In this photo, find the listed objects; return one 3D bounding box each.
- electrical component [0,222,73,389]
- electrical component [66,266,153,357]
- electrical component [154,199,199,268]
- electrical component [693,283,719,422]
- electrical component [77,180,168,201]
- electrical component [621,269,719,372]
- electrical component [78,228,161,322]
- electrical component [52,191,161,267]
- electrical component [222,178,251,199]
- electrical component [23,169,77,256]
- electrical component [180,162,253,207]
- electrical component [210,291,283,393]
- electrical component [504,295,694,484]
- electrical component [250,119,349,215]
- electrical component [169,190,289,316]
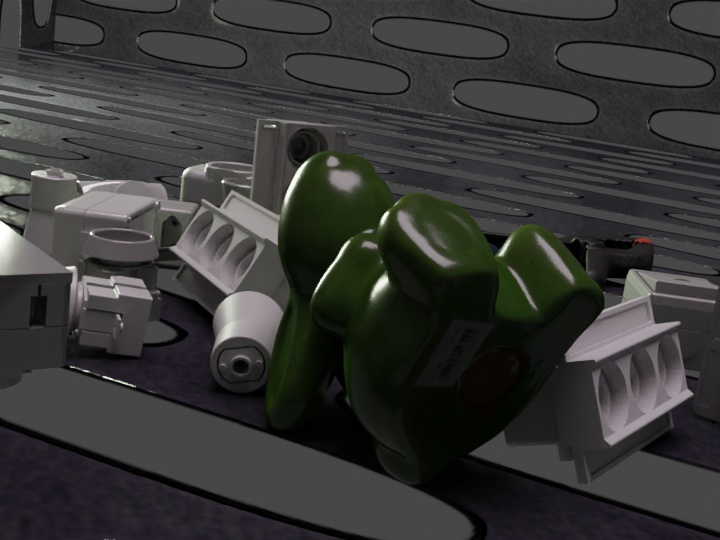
[{"bbox_3d":[-0.233,0.013,0.606,0.089,0.061,0.150,-2,16,-36],"label":"electrical component"},{"bbox_3d":[-0.158,0.024,0.640,0.055,0.048,0.066,10,11,-22],"label":"electrical component"},{"bbox_3d":[-0.167,-0.036,0.885,0.066,0.047,0.076,7,13,-2],"label":"electrical component"},{"bbox_3d":[0.263,0.025,0.639,0.089,0.150,0.062,17,15,36],"label":"electrical component"},{"bbox_3d":[-0.204,-0.057,0.937,0.077,0.043,0.079,-1,-3,-33],"label":"electrical component"},{"bbox_3d":[0.229,0.032,0.789,0.062,0.061,0.096,8,13,1],"label":"electrical component"},{"bbox_3d":[-0.157,0.004,0.702,0.048,0.055,0.066,19,17,40],"label":"electrical component"},{"bbox_3d":[-0.185,-0.018,0.763,0.061,0.061,0.096,7,13,3],"label":"electrical component"},{"bbox_3d":[-0.105,-0.052,0.971,0.045,0.055,0.045,7,13,-2],"label":"electrical component"},{"bbox_3d":[-0.243,-0.046,0.848,0.044,0.065,0.044,8,14,-2],"label":"electrical component"},{"bbox_3d":[-0.121,-0.069,1.027,0.095,0.059,0.054,11,13,13],"label":"electrical component"},{"bbox_3d":[-0.066,0.043,0.621,0.044,0.044,0.065,7,18,-3],"label":"electrical component"},{"bbox_3d":[0.129,0.063,0.590,0.063,0.078,0.121,-10,1,36],"label":"electrical component"},{"bbox_3d":[-0.058,-0.064,0.902,0.079,0.121,0.063,1,12,-24],"label":"electrical component"},{"bbox_3d":[-0.077,-0.002,0.742,0.063,0.078,0.121,35,-3,-31],"label":"electrical component"}]
